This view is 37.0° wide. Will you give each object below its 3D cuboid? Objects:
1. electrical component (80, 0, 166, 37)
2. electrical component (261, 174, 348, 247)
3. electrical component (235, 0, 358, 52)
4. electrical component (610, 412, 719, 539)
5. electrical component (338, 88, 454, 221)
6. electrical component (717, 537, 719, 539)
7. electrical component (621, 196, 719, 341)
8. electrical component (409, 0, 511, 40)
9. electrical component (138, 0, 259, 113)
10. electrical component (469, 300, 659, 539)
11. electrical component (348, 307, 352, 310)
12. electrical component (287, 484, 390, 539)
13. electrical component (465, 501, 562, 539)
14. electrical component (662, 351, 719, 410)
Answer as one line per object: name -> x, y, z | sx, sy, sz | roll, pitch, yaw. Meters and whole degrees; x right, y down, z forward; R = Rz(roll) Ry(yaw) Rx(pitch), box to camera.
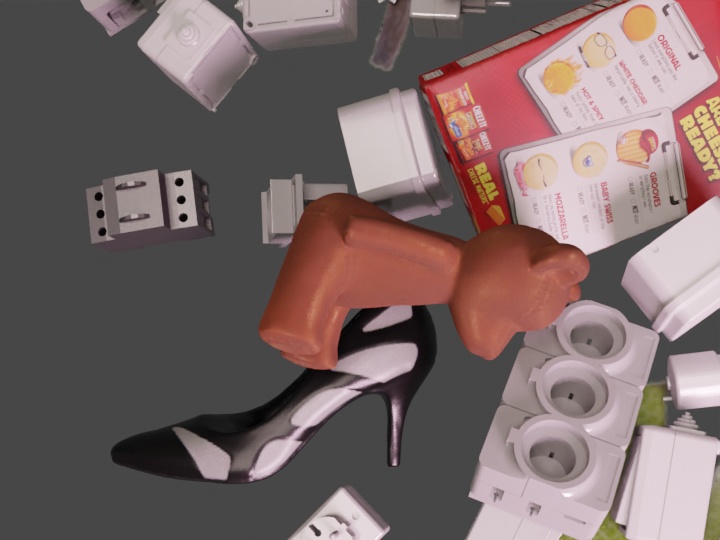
electrical component -> -0.217, -0.309, 0.902 | 0.105, 0.060, 0.186 | -31, 79, 3
electrical component -> -0.042, -0.044, 0.834 | 0.064, 0.081, 0.042 | 0, 82, -14
electrical component -> -0.052, -0.214, 0.867 | 0.096, 0.061, 0.061 | -3, 82, 16
electrical component -> 0.218, 0.148, 0.770 | 0.061, 0.062, 0.096 | 10, 83, 10
electrical component -> 0.029, -0.082, 0.806 | 0.057, 0.113, 0.078 | -15, 80, 9
electrical component -> 0.292, 0.217, 0.758 | 0.043, 0.043, 0.081 | -40, 79, 1
electrical component -> 0.236, 0.003, 0.763 | 0.078, 0.113, 0.057 | -37, 75, 2
electrical component -> 0.082, -0.221, 0.851 | 0.077, 0.047, 0.065 | 5, 83, 9
electrical component -> -0.132, -0.178, 0.852 | 0.061, 0.096, 0.061 | 39, 89, 12
electrical component -> 0.145, 0.099, 0.755 | 0.089, 0.061, 0.150 | 20, 56, 11
electrical component -> 0.000, 0.000, 0.835 | 0.078, 0.040, 0.040 | -36, 78, 2
electrical component -> -0.021, 0.199, 0.791 | 0.065, 0.077, 0.047 | -45, 78, 0
electrical component -> 0.111, 0.190, 0.780 | 0.061, 0.062, 0.096 | 26, 86, 11
electrical component -> 0.260, 0.079, 0.784 | 0.078, 0.040, 0.040 | -8, 81, 8
